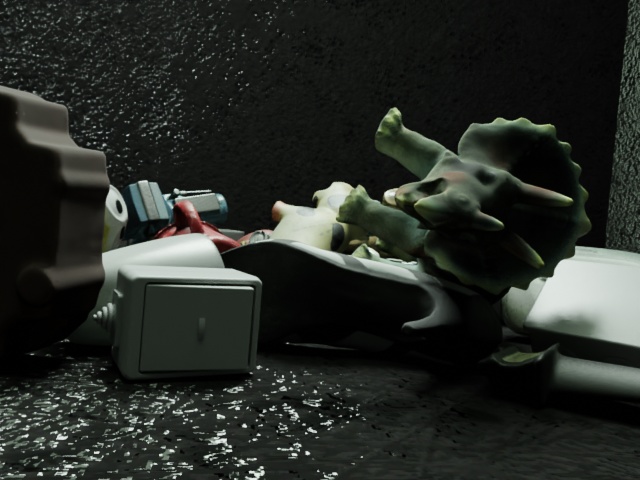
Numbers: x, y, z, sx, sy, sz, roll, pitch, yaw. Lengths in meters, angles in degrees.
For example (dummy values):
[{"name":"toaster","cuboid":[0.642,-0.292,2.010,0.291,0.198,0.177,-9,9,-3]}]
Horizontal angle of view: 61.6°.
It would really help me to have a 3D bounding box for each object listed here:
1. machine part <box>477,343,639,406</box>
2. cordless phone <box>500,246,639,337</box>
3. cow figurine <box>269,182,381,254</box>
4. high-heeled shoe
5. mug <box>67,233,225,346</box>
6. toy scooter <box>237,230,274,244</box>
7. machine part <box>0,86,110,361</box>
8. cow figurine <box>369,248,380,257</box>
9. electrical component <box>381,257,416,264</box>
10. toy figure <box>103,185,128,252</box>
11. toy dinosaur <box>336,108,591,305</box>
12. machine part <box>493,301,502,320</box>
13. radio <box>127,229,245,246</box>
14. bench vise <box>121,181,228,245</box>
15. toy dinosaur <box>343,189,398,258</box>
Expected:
[{"name":"machine part","cuboid":[0.174,0.087,0.333,0.139,0.039,0.084,4,-7,28]},{"name":"cordless phone","cuboid":[0.240,0.074,0.494,0.147,0.088,0.184,6,21,21]},{"name":"cow figurine","cuboid":[-0.001,-0.002,0.670,0.127,0.195,0.085,14,-40,20]},{"name":"high-heeled shoe","cuboid":[0.019,0.050,0.448,0.249,0.086,0.145,11,1,33]},{"name":"mug","cuboid":[-0.139,0.037,0.401,0.107,0.080,0.110,-6,12,-39]},{"name":"toy scooter","cuboid":[-0.042,0.019,0.834,0.184,0.075,0.135,9,-28,-20]},{"name":"machine part","cuboid":[-0.214,-0.011,0.320,0.179,0.179,0.056,5,3,8]},{"name":"cow figurine","cuboid":[-0.004,0.047,0.736,0.168,0.068,0.098,3,12,15]},{"name":"electrical component","cuboid":[0.093,0.056,0.820,0.134,0.058,0.115,6,3,25]},{"name":"toy figure","cuboid":[-0.235,0.000,0.449,0.089,0.082,0.180,31,32,1]},{"name":"toy dinosaur","cuboid":[0.126,0.011,0.513,0.192,0.131,0.404,28,-16,22]},{"name":"machine part","cuboid":[0.253,0.063,0.674,0.243,0.079,0.079,5,1,-14]},{"name":"radio","cuboid":[-0.280,0.007,1.122,0.230,0.073,0.131,5,1,-17]},{"name":"bench vise","cuboid":[-0.272,-0.009,0.869,0.223,0.129,0.240,-26,-8,-39]},{"name":"toy dinosaur","cuboid":[0.132,0.007,0.948,0.471,0.105,0.198,6,-30,-11]}]
